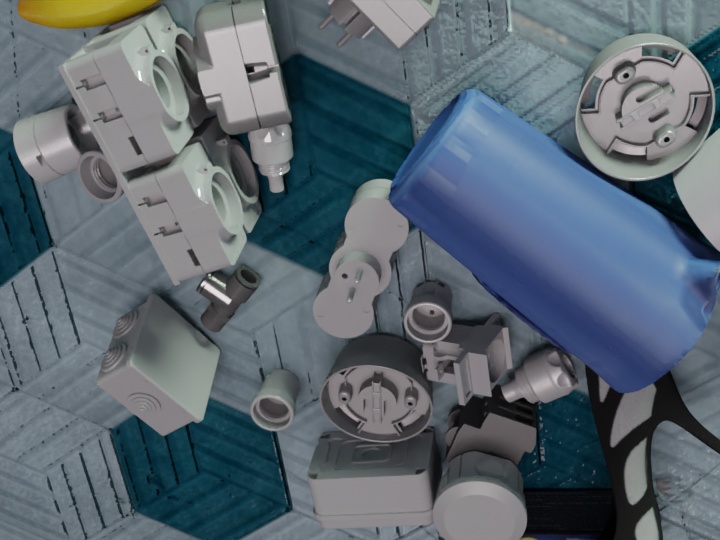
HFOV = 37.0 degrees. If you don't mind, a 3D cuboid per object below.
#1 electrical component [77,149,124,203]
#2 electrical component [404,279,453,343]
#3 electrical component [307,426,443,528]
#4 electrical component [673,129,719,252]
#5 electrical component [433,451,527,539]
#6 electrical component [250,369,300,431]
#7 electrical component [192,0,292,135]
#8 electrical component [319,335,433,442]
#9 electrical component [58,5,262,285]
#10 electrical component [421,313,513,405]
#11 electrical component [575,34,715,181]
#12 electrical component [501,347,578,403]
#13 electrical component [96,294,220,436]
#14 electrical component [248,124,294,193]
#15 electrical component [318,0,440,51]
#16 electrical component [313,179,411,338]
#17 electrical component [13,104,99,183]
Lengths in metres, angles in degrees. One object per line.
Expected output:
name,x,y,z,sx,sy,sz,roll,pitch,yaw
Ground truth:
electrical component,-0.191,-0.086,0.870,0.044,0.065,0.044,14,122,24
electrical component,0.059,0.033,0.905,0.040,0.046,0.040,4,119,7
electrical component,0.015,0.190,0.982,0.113,0.078,0.057,-5,115,12
electrical component,0.279,-0.055,0.791,0.099,0.099,0.064,42,123,-14
electrical component,0.105,0.202,0.935,0.080,0.051,0.080,4,120,7
electrical component,-0.075,0.117,0.975,0.040,0.046,0.040,4,119,7
electrical component,-0.091,-0.154,0.815,0.059,0.053,0.095,-12,117,1
electrical component,0.016,0.107,0.943,0.099,0.064,0.099,4,119,8
electrical component,-0.144,-0.099,0.832,0.060,0.105,0.186,-16,115,18
electrical component,0.090,0.072,0.910,0.064,0.081,0.042,9,122,31
electrical component,0.206,-0.121,0.784,0.099,0.064,0.099,4,119,7
electrical component,0.152,0.094,0.926,0.062,0.043,0.043,-27,111,24
electrical component,-0.177,0.085,0.943,0.048,0.099,0.099,-29,122,27
electrical component,-0.070,-0.092,0.865,0.035,0.035,0.061,1,121,9
electrical component,0.002,-0.195,0.787,0.083,0.047,0.076,43,117,-14
electrical component,0.000,0.000,0.881,0.052,0.073,0.138,20,120,-2
electrical component,-0.246,-0.104,0.877,0.047,0.055,0.055,-18,114,15
